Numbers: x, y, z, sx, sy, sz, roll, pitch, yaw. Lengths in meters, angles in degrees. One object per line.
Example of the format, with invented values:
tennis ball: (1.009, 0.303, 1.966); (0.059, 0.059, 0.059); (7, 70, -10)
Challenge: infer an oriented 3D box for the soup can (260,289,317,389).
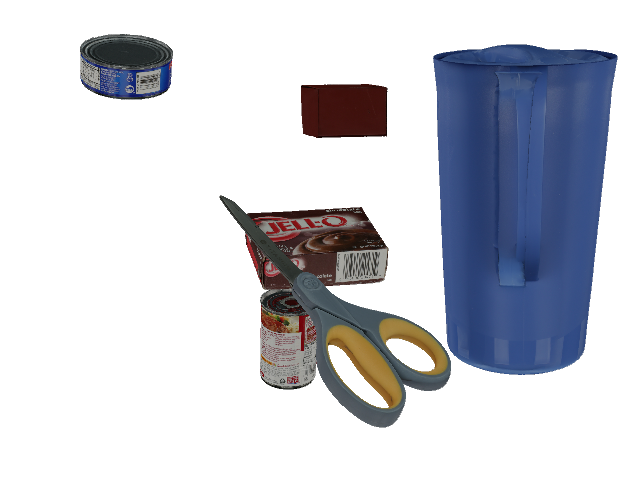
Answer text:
soup can: (-0.037, 0.114, 1.248); (0.068, 0.102, 0.068); (2, 25, -1)

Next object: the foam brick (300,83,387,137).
foam brick: (0.024, -0.133, 1.097); (0.078, 0.051, 0.053); (-3, 12, -18)

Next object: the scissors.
scissors: (0.012, 0.035, 0.681); (0.096, 0.016, 0.202); (-3, 44, -30)

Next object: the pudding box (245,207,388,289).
pudding box: (-0.005, 0.005, 0.952); (0.113, 0.039, 0.090); (-2, 27, -14)

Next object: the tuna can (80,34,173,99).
tuna can: (-0.181, -0.163, 0.999); (0.086, 0.034, 0.086); (6, 30, -3)

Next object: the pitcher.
pitcher: (0.149, -0.024, 0.806); (0.149, 0.243, 0.145); (-11, 17, -32)
